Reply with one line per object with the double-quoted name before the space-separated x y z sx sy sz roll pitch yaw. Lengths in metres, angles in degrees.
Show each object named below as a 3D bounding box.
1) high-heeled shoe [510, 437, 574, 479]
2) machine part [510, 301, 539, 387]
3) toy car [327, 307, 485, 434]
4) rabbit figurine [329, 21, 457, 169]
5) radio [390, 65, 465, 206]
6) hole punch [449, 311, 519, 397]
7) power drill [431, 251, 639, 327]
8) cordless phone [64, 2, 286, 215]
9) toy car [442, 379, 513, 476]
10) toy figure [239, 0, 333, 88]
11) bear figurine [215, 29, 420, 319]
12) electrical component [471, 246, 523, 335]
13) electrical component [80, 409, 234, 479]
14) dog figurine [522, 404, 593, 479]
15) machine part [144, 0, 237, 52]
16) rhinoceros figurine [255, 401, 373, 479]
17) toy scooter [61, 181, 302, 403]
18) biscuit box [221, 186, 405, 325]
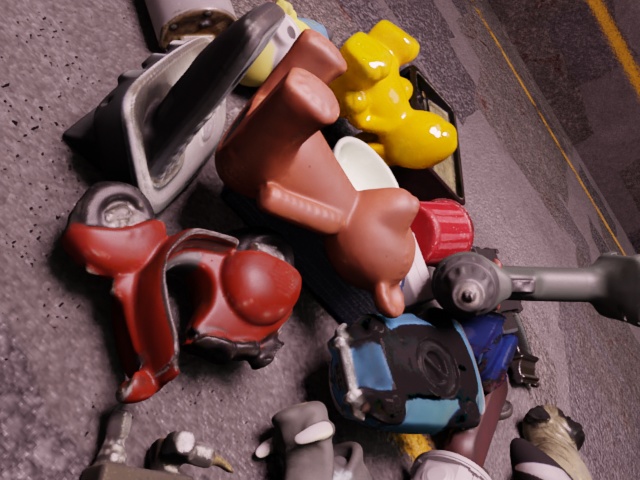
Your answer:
"high-heeled shoe" 0.176 0.287 0.472 0.145 0.086 0.249 2 32 -11
"machine part" 0.303 0.155 0.832 0.084 0.039 0.139 18 54 -39
"toy car" 0.063 0.124 0.477 0.161 0.103 0.109 6 59 -37
"rabbit figurine" 0.077 -0.143 0.636 0.173 0.162 0.122 40 34 -2
"radio" 0.148 -0.152 0.812 0.131 0.073 0.230 38 40 -31
"hole punch" 0.142 0.119 0.583 0.092 0.116 0.142 57 33 6
"power drill" 0.216 0.049 0.542 0.232 0.207 0.086 -1 87 -85
"cordless phone" -0.082 -0.114 0.384 0.088 0.184 0.147 45 37 -16
"toy car" 0.184 0.199 0.626 0.202 0.053 0.089 -33 112 -57
"toy figure" -0.040 -0.207 0.601 0.082 0.089 0.180 62 25 -9
"bear figurine" 0.021 -0.039 0.416 0.195 0.132 0.120 36 34 -17
"electrical component" 0.241 0.077 0.787 0.115 0.058 0.134 1 65 -50
"electrical component" -0.094 0.153 0.302 0.078 0.045 0.102 38 40 -34
"dog figurine" 0.277 0.281 0.672 0.172 0.121 0.191 42 24 -32
"machine part" -0.137 -0.262 0.511 0.079 0.079 0.243 -1 67 -53
"rhinoceros figurine" 0.007 0.212 0.378 0.112 0.073 0.190 5 64 -39
"toy scooter" -0.085 0.046 0.366 0.183 0.075 0.135 21 50 -40
"biscuit box" -0.001 -0.002 0.519 0.202 0.063 0.059 48 34 -19
